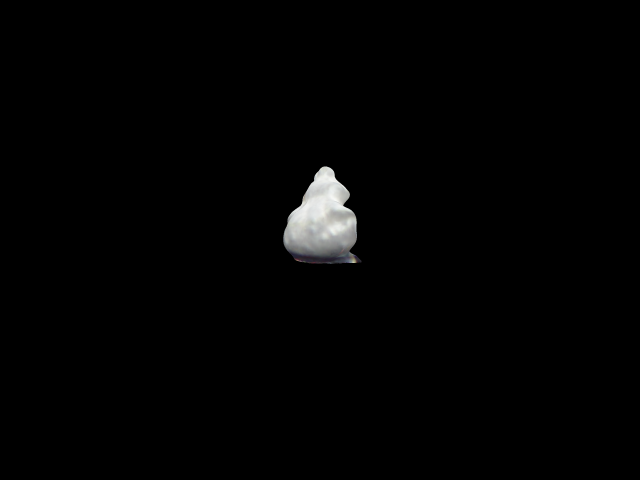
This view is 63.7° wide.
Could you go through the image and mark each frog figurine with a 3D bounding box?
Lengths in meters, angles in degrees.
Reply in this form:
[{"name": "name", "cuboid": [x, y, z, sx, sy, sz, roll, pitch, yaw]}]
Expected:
[{"name": "frog figurine", "cuboid": [0.003, -0.043, 0.850, 0.123, 0.159, 0.137, -2, 4, -34]}]
